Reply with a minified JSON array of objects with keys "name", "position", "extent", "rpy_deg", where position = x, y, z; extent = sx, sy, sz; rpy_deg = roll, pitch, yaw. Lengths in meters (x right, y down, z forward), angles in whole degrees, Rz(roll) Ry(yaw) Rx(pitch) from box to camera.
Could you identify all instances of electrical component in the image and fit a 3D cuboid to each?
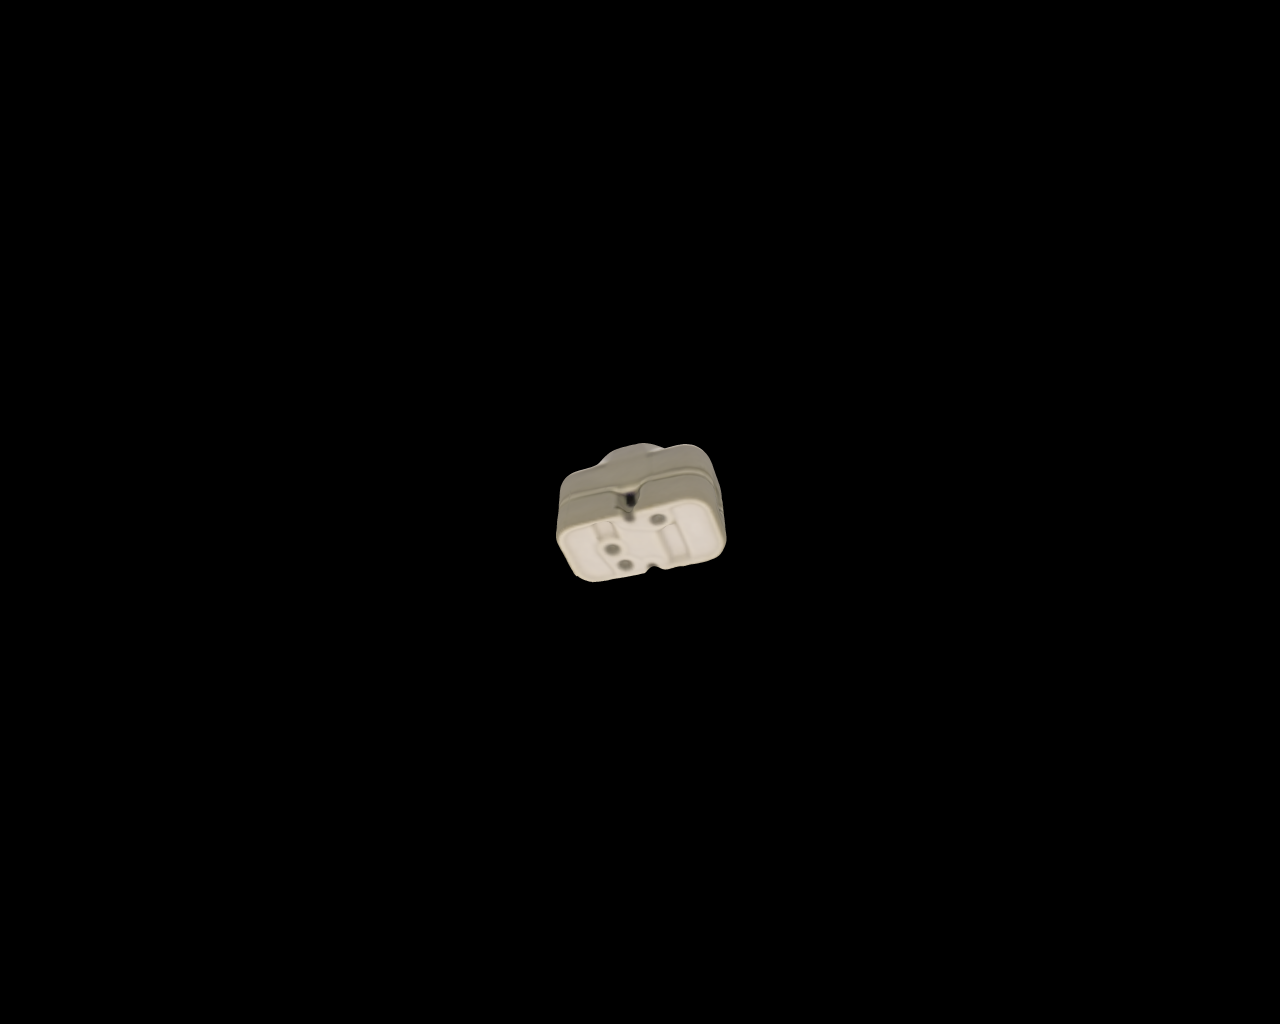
[{"name":"electrical component","position":[0.001,-0.003,0.650],"extent":[0.095,0.059,0.053],"rpy_deg":[-13,-47,12]}]
